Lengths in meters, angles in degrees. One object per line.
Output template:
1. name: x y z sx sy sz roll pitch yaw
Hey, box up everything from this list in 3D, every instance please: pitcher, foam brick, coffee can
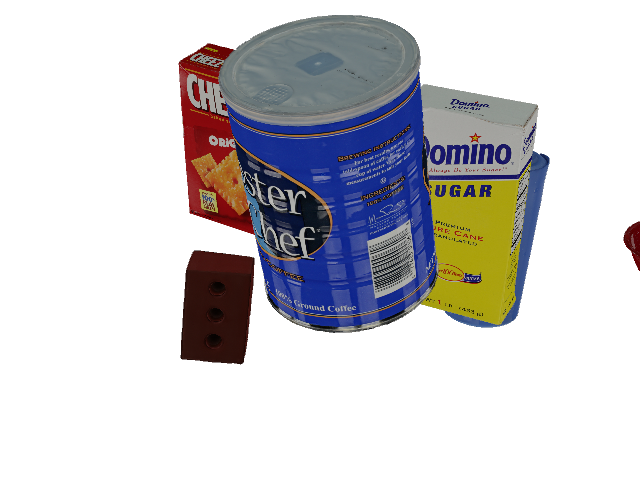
1. pitcher: 0.220 -0.007 1.445 0.149 0.243 0.145 5 23 3
2. foam brick: -0.083 0.054 0.866 0.053 0.078 0.051 5 15 0
3. coffee can: 0.008 -0.036 0.578 0.103 0.140 0.103 -6 37 5

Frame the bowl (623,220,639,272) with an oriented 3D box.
1. bowl: 0.408 0.026 1.150 0.162 0.055 0.162 -2 24 1

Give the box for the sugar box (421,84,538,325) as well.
1. sugar box: 0.110 -0.026 0.824 0.093 0.176 0.048 13 36 21

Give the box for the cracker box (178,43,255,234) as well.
1. cracker box: -0.084 -0.112 1.289 0.164 0.214 0.072 19 39 25
